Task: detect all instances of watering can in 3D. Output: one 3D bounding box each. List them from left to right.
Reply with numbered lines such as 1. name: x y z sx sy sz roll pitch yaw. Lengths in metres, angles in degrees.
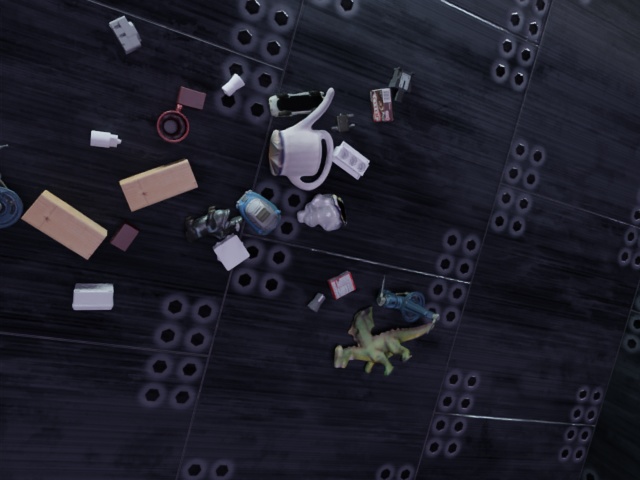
1. watering can: -0.058 -0.329 1.701 0.225 0.105 0.342 -4 113 -22

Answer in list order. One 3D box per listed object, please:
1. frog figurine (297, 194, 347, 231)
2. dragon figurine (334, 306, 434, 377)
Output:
1. frog figurine: 0.005 -0.090 1.796 0.158 0.125 0.135 -17 120 19
2. dragon figurine: 0.224 0.363 1.949 0.413 0.122 0.241 -37 103 -14
